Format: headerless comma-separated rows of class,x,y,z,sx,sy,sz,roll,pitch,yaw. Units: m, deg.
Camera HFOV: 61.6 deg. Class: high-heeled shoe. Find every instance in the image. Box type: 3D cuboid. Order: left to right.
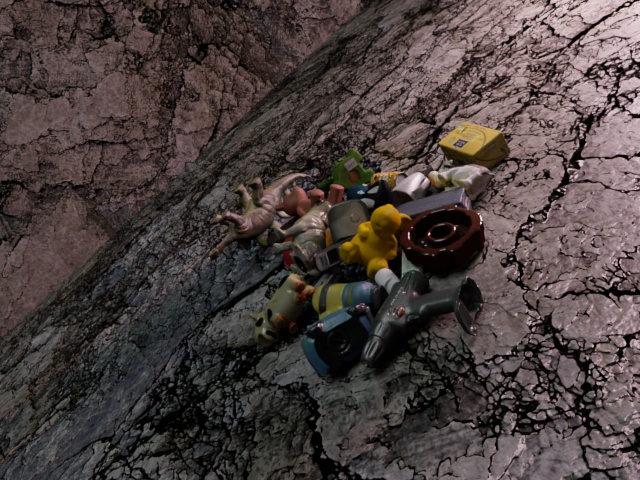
high-heeled shoe,0.111,-0.113,1.426,0.086,0.145,0.249,-12,24,-24

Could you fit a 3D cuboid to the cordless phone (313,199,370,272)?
cordless phone,0.041,-0.011,1.316,0.184,0.146,0.089,-26,20,-36

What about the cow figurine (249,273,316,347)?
cow figurine,-0.099,0.168,1.288,0.195,0.085,0.127,-60,35,4

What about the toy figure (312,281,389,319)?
toy figure,0.065,0.130,1.182,0.180,0.082,0.089,-18,65,39

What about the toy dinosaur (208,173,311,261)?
toy dinosaur,-0.189,-0.096,1.712,0.105,0.198,0.471,0,45,51

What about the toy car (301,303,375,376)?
toy car,0.036,0.195,1.105,0.162,0.109,0.103,-34,7,-11

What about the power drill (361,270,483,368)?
power drill,0.196,0.148,1.021,0.207,0.086,0.232,-21,28,44

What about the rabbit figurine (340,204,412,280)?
rabbit figurine,0.145,-0.014,1.228,0.122,0.173,0.162,37,54,19

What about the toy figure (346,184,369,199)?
toy figure,0.141,-0.125,1.517,0.058,0.064,0.155,-12,17,-39

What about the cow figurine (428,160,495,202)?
cow figurine,0.342,-0.156,1.317,0.098,0.068,0.167,-37,30,-12

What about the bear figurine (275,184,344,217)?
bear figurine,-0.036,-0.116,1.575,0.120,0.131,0.196,-17,34,-38

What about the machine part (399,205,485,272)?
machine part,0.263,-0.005,1.155,0.179,0.056,0.179,-17,32,11

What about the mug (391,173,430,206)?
mug,0.239,-0.130,1.376,0.107,0.081,0.109,-50,3,-35

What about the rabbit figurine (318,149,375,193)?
rabbit figurine,0.079,-0.185,1.664,0.159,0.121,0.170,-47,10,-4

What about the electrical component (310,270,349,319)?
electrical component,0.008,0.131,1.294,0.075,0.047,0.119,2,45,53

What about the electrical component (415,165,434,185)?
electrical component,0.280,-0.169,1.462,0.063,0.021,0.094,-20,32,30

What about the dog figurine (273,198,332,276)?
dog figurine,-0.003,-0.007,1.377,0.190,0.172,0.121,-33,-15,-25

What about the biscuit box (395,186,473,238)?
biscuit box,0.258,-0.064,1.283,0.203,0.059,0.063,-14,37,37

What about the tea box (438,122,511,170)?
tea box,0.395,-0.238,1.383,0.098,0.068,0.170,-39,28,-4

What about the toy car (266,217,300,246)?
toy car,-0.075,-0.043,1.656,0.202,0.053,0.089,-40,38,-13
